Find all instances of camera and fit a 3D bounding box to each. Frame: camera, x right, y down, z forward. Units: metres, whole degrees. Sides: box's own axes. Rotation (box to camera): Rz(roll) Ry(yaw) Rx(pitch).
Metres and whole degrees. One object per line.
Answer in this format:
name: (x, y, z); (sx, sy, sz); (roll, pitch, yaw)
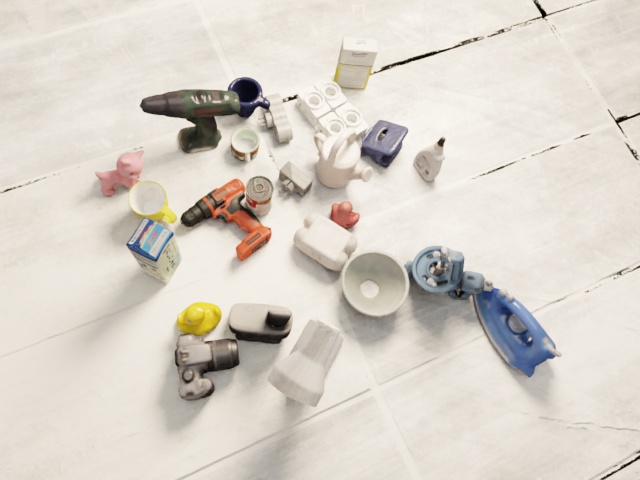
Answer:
camera: (-0.248, 0.274, 1.272); (0.137, 0.101, 0.143); (-6, 72, -10)

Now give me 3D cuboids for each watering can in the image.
watering can: (0.057, -0.210, 1.432); (0.173, 0.194, 0.101); (21, 70, 0)

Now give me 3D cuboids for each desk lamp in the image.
desk lamp: (-0.024, 0.259, 1.248); (0.118, 0.213, 0.203); (28, 70, 3)

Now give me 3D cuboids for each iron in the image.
iron: (0.470, 0.194, 1.377); (0.119, 0.141, 0.258); (-32, 78, -17)

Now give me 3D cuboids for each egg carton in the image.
egg carton: (0.013, 0.005, 1.418); (0.150, 0.069, 0.107); (31, 70, 4)

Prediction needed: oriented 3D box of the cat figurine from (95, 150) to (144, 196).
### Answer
cat figurine: (-0.479, -0.169, 1.385); (0.128, 0.117, 0.067); (-18, 74, -13)

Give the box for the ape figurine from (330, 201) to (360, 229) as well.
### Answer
ape figurine: (0.061, -0.068, 1.438); (0.077, 0.092, 0.076); (43, 71, 8)

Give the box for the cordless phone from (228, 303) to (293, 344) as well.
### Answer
cordless phone: (-0.131, 0.171, 1.279); (0.147, 0.185, 0.094); (3, 71, -7)

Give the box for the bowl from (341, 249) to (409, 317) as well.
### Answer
bowl: (0.129, 0.111, 1.394); (0.167, 0.074, 0.167); (2, 71, -7)

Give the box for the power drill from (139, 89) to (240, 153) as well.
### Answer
power drill: (-0.310, -0.298, 1.405); (0.230, 0.208, 0.075); (-13, 73, -12)

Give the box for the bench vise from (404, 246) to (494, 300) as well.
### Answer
bench vise: (0.319, 0.064, 1.359); (0.207, 0.219, 0.121); (0, 71, -8)

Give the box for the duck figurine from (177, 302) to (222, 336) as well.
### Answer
duck figurine: (-0.278, 0.174, 1.311); (0.105, 0.086, 0.077); (-13, 73, -12)

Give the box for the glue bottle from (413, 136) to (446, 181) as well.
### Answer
glue bottle: (0.293, -0.219, 1.479); (0.037, 0.173, 0.078); (-28, 76, -15)

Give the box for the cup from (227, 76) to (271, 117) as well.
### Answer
cup: (-0.184, -0.361, 1.505); (0.117, 0.095, 0.092); (25, 70, 1)

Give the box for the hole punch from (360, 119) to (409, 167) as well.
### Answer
hole punch: (0.168, -0.264, 1.521); (0.101, 0.091, 0.109); (32, 70, 4)
